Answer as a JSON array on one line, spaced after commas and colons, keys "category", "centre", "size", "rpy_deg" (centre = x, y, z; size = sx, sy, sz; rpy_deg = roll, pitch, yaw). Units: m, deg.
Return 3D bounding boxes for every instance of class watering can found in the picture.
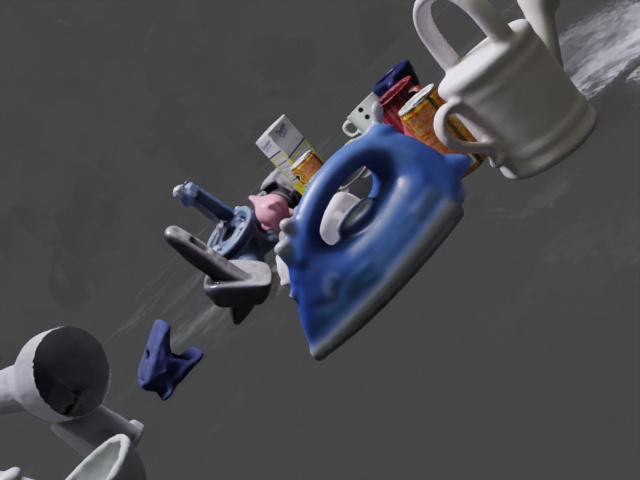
[{"category": "watering can", "centre": [0.165, -0.164, 0.541], "size": [0.100, 0.194, 0.173], "rpy_deg": [-24, 24, 54]}]

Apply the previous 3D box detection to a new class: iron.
[{"category": "iron", "centre": [0.035, -0.018, 0.592], "size": [0.259, 0.141, 0.118], "rpy_deg": [-49, 15, -18]}]

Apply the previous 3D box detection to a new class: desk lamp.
[{"category": "desk lamp", "centre": [-0.350, 0.237, 0.781], "size": [0.203, 0.214, 0.118], "rpy_deg": [-36, 16, 28]}]

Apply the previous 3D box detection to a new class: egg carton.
[{"category": "egg carton", "centre": [0.007, 0.003, 0.762], "size": [0.107, 0.069, 0.150], "rpy_deg": [-32, 18, 41]}]

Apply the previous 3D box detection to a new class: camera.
[{"category": "camera", "centre": [-0.096, -0.083, 1.246], "size": [0.143, 0.101, 0.137], "rpy_deg": [-32, 18, 41]}]

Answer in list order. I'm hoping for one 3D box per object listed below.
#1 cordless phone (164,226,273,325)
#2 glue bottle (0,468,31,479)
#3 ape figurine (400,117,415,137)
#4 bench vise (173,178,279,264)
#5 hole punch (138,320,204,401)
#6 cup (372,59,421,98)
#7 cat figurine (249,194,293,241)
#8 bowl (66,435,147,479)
[{"category": "cordless phone", "centre": [-0.165, 0.032, 0.923], "size": [0.094, 0.185, 0.147], "rpy_deg": [-43, 14, 2]}, {"category": "glue bottle", "centre": [-0.377, 0.319, 0.703], "size": [0.078, 0.173, 0.037], "rpy_deg": [-47, 14, -12]}, {"category": "ape figurine", "centre": [0.141, -0.142, 0.760], "size": [0.078, 0.092, 0.076], "rpy_deg": [-50, 15, -25]}, {"category": "bench vise", "centre": [-0.188, -0.030, 1.098], "size": [0.121, 0.220, 0.207], "rpy_deg": [-44, 14, -1]}, {"category": "hole punch", "centre": [-0.252, 0.188, 0.906], "size": [0.101, 0.091, 0.108], "rpy_deg": [-49, 15, -20]}, {"category": "cup", "centre": [0.165, -0.291, 1.130], "size": [0.091, 0.095, 0.118], "rpy_deg": [-38, 15, 21]}, {"category": "cat figurine", "centre": [-0.081, -0.050, 1.067], "size": [0.067, 0.118, 0.127], "rpy_deg": [-42, 14, 8]}, {"category": "bowl", "centre": [-0.231, 0.289, 0.582], "size": [0.167, 0.075, 0.167], "rpy_deg": [-41, 14, 13]}]
